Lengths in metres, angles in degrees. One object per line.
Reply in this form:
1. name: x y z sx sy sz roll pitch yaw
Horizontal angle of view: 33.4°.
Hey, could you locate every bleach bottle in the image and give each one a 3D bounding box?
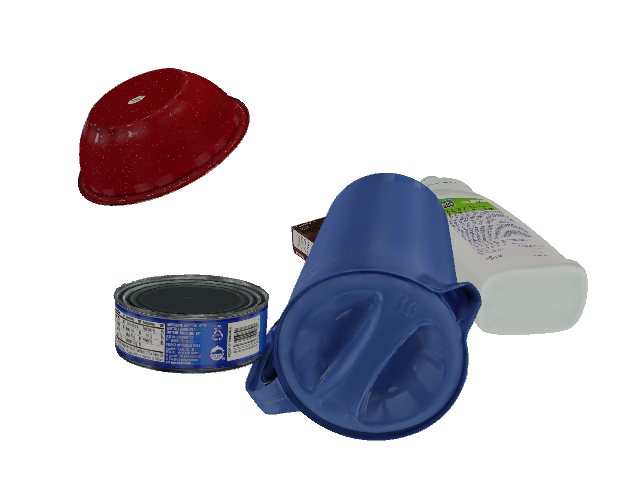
1. bleach bottle: 0.150 -0.002 1.000 0.102 0.068 0.251 -3 26 -12

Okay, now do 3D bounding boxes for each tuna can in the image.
1. tuna can: -0.072 0.045 0.596 0.086 0.034 0.086 3 12 -1

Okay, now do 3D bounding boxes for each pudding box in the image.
1. pudding box: 0.037 0.001 1.218 0.113 0.039 0.090 -19 30 -26

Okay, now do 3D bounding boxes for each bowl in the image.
1. bowl: -0.145 -0.099 0.908 0.162 0.055 0.162 -16 34 11

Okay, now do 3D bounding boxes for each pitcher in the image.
1. pitcher: 0.036 0.040 0.827 0.149 0.145 0.242 12 23 2
